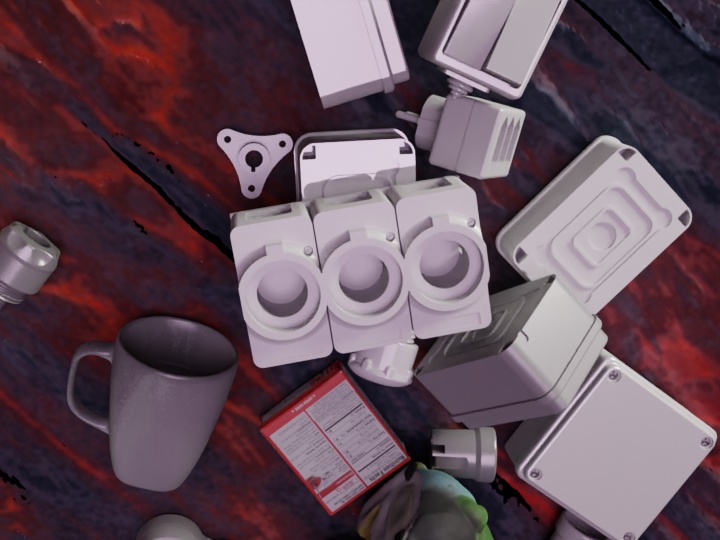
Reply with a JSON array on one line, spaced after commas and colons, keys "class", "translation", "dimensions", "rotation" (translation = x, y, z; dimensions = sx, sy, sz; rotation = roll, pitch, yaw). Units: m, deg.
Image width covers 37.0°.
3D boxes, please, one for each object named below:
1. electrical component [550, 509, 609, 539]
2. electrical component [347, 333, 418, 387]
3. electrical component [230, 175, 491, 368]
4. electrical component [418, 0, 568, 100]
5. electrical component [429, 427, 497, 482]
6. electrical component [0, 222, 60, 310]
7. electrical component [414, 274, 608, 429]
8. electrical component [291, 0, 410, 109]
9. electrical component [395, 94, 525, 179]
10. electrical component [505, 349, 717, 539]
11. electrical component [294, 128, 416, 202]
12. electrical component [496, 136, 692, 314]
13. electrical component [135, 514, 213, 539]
[{"class": "electrical component", "translation": [0.161, 0.212, 0.816], "dimensions": [0.040, 0.040, 0.046], "rotation": [23, 106, -11]}, {"class": "electrical component", "translation": [0.021, 0.049, 0.758], "dimensions": [0.048, 0.048, 0.062], "rotation": [16, 92, -10]}, {"class": "electrical component", "translation": [0.000, 0.000, 0.673], "dimensions": [0.150, 0.061, 0.089], "rotation": [-10, 105, -4]}, {"class": "electrical component", "translation": [0.080, -0.147, 0.654], "dimensions": [0.062, 0.061, 0.096], "rotation": [23, 102, -13]}, {"class": "electrical component", "translation": [0.075, 0.134, 0.788], "dimensions": [0.046, 0.040, 0.040], "rotation": [2, 104, 0]}, {"class": "electrical component", "translation": [-0.234, 0.003, 0.718], "dimensions": [0.043, 0.043, 0.062], "rotation": [37, 98, -13]}, {"class": "electrical component", "translation": [0.101, 0.058, 0.725], "dimensions": [0.057, 0.113, 0.078], "rotation": [47, 58, -12]}, {"class": "electrical component", "translation": [-0.013, -0.166, 0.683], "dimensions": [0.057, 0.078, 0.113], "rotation": [-17, 105, 1]}, {"class": "electrical component", "translation": [0.062, -0.094, 0.720], "dimensions": [0.077, 0.066, 0.047], "rotation": [19, 103, 19]}, {"class": "electrical component", "translation": [0.182, 0.127, 0.788], "dimensions": [0.109, 0.056, 0.108], "rotation": [35, 97, -13]}, {"class": "electrical component", "translation": [-0.003, -0.036, 0.727], "dimensions": [0.078, 0.057, 0.113], "rotation": [-4, 104, -5]}, {"class": "electrical component", "translation": [0.160, -0.029, 0.746], "dimensions": [0.113, 0.057, 0.078], "rotation": [-44, 104, 5]}, {"class": "electrical component", "translation": [-0.101, 0.234, 0.774], "dimensions": [0.138, 0.073, 0.052], "rotation": [30, 99, -12]}]
